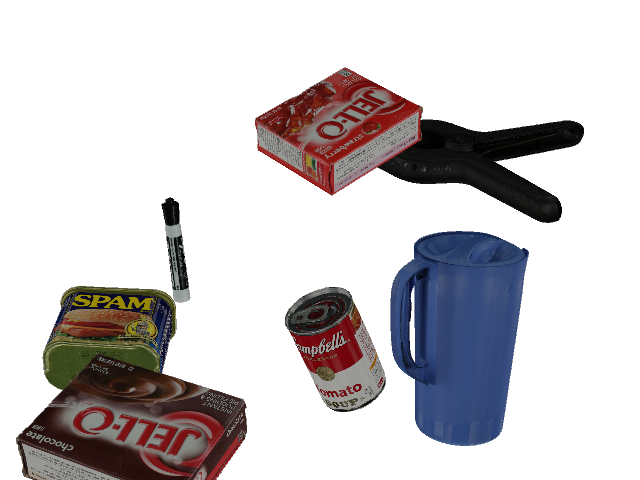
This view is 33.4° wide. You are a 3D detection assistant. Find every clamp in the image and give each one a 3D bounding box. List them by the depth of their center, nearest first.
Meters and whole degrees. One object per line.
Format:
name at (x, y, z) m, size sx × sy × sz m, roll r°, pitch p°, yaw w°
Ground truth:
clamp at (0.136, -0.081, 0.976) m, size 0.210 × 0.036 × 0.164 m, roll 13°, pitch 34°, yaw 22°

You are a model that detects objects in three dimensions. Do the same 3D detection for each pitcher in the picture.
pitcher at (0.163, 0.119, 1.274) m, size 0.149 × 0.243 × 0.145 m, roll 5°, pitch 18°, yaw 11°

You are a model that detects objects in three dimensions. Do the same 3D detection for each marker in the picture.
marker at (-0.160, 0.011, 1.180) m, size 0.020 × 0.121 × 0.020 m, roll -4°, pitch 23°, yaw 1°

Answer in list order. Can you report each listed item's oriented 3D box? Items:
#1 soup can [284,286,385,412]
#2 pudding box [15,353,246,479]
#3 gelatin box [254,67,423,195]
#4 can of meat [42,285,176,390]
soup can at (0.015, 0.105, 1.020) m, size 0.068 × 0.102 × 0.068 m, roll -18°, pitch 30°, yaw 10°
pudding box at (-0.115, 0.123, 0.660) m, size 0.114 × 0.039 × 0.090 m, roll 13°, pitch 34°, yaw 19°
gelatin box at (0.013, -0.075, 0.712) m, size 0.089 × 0.030 × 0.073 m, roll -34°, pitch 50°, yaw -30°
can of meat at (-0.179, 0.085, 0.909) m, size 0.102 × 0.057 × 0.084 m, roll 3°, pitch 29°, yaw 0°
